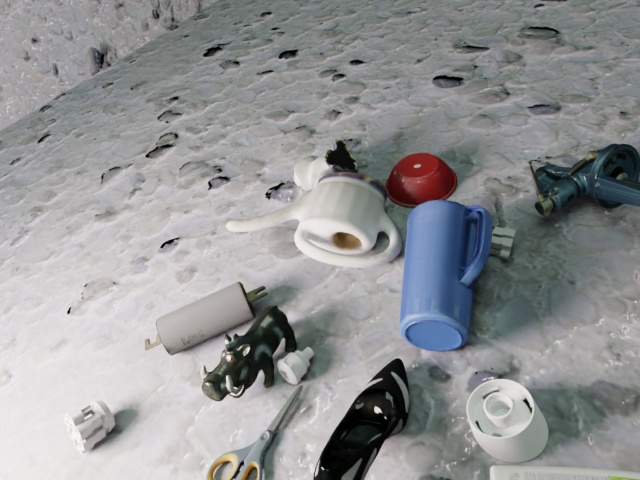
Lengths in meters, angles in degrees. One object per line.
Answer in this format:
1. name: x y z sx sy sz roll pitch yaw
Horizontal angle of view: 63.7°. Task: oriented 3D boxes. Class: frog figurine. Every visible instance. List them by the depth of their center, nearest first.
1. frog figurine: 0.007 -0.153 1.212 0.157 0.121 0.141 -35 37 40

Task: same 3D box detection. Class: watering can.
1. watering can: 0.003 -0.053 1.056 0.348 0.101 0.230 14 49 8
